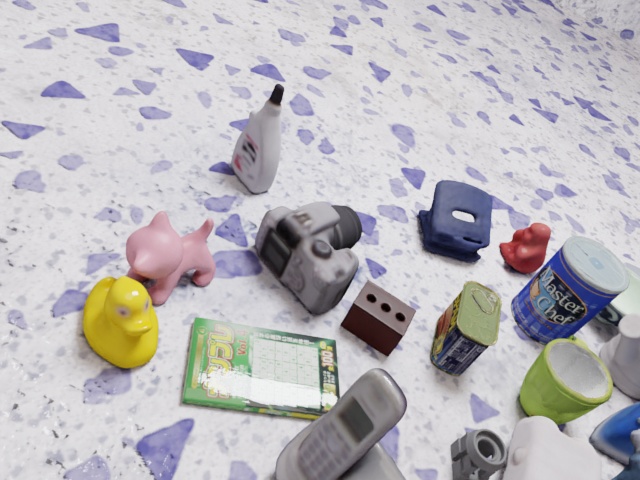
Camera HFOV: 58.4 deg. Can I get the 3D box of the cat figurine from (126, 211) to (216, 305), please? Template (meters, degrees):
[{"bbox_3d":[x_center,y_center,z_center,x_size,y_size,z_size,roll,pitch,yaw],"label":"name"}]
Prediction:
[{"bbox_3d":[-0.174,0.012,0.662,0.067,0.117,0.128,44,45,19],"label":"cat figurine"}]

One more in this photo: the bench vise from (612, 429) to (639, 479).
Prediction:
[{"bbox_3d":[0.408,0.294,0.597,0.122,0.219,0.207,-16,57,-37],"label":"bench vise"}]

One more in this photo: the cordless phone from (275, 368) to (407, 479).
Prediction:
[{"bbox_3d":[0.044,0.213,0.522,0.094,0.185,0.147,-21,60,-39],"label":"cordless phone"}]

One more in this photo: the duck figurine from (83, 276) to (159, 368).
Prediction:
[{"bbox_3d":[-0.208,0.073,0.609,0.078,0.086,0.104,-16,57,-37],"label":"duck figurine"}]

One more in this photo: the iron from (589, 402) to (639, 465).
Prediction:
[{"bbox_3d":[0.499,0.240,0.754,0.259,0.141,0.118,7,46,-20],"label":"iron"}]

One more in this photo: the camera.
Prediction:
[{"bbox_3d":[0.007,0.003,0.773,0.137,0.100,0.143,-24,62,-40],"label":"camera"}]

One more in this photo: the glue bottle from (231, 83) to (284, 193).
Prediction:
[{"bbox_3d":[-0.082,-0.152,0.828,0.037,0.173,0.078,-23,61,-40],"label":"glue bottle"}]

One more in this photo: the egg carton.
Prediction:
[{"bbox_3d":[0.260,0.277,0.652,0.107,0.069,0.150,30,42,4],"label":"egg carton"}]

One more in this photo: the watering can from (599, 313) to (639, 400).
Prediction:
[{"bbox_3d":[0.497,0.140,0.812,0.173,0.194,0.100,-10,53,-33],"label":"watering can"}]

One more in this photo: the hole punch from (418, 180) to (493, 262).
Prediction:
[{"bbox_3d":[0.224,-0.031,0.921,0.109,0.091,0.101,14,44,-14],"label":"hole punch"}]

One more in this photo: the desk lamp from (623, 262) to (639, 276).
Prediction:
[{"bbox_3d":[0.602,0.060,0.928,0.118,0.213,0.203,24,42,-2],"label":"desk lamp"}]

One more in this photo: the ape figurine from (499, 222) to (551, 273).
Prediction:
[{"bbox_3d":[0.345,0.007,0.944,0.076,0.092,0.078,41,44,15],"label":"ape figurine"}]
